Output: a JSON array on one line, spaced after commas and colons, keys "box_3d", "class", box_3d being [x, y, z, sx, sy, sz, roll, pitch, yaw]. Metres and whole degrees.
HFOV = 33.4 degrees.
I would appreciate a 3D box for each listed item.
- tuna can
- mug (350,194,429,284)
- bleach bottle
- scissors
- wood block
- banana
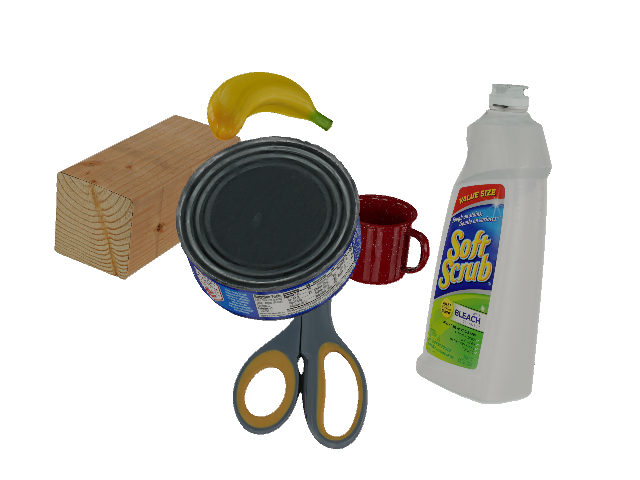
[{"box_3d": [-0.023, -0.006, 0.506, 0.086, 0.086, 0.034, 0, -32, 7], "class": "tuna can"}, {"box_3d": [0.076, 0.003, 1.266, 0.117, 0.081, 0.093, 17, 28, 25], "class": "mug"}, {"box_3d": [0.136, -0.001, 0.868, 0.067, 0.251, 0.103, -4, 14, -34], "class": "bleach bottle"}, {"box_3d": [-0.020, 0.046, 0.716, 0.096, 0.202, 0.016, -13, -29, 1], "class": "scissors"}, {"box_3d": [-0.175, -0.051, 1.113, 0.090, 0.091, 0.205, 20, 29, 19], "class": "wood block"}, {"box_3d": [-0.054, -0.124, 0.964, 0.070, 0.037, 0.197, 36, 24, 19], "class": "banana"}]
